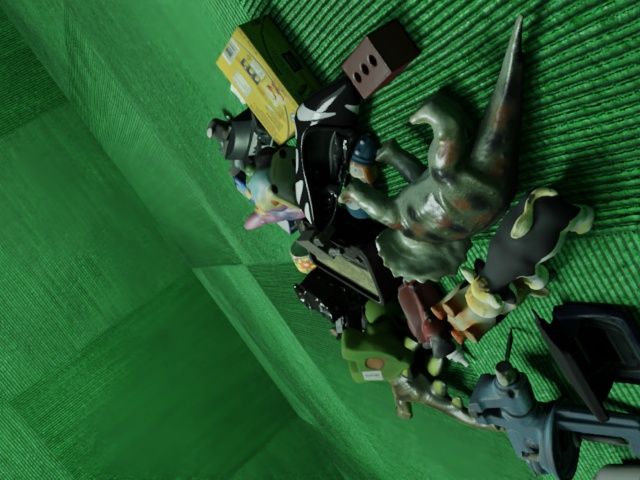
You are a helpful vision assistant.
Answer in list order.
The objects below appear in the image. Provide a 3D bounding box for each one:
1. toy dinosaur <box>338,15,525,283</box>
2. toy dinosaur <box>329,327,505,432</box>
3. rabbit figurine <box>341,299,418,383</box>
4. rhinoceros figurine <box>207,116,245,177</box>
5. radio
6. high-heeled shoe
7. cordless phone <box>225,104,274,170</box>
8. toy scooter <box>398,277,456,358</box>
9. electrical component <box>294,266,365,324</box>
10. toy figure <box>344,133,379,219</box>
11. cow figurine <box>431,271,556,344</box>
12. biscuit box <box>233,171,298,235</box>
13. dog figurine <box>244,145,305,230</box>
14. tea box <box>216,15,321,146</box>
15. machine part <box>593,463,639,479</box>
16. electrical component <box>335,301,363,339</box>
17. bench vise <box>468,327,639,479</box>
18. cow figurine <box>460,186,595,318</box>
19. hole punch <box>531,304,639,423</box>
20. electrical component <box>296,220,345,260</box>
[{"bbox_3d":[0.156,-0.062,0.641,0.192,0.131,0.405,41,155,-4],"label":"toy dinosaur"},{"bbox_3d":[0.190,0.284,1.127,0.472,0.105,0.198,27,144,37],"label":"toy dinosaur"},{"bbox_3d":[0.124,0.169,1.033,0.159,0.170,0.121,-14,127,23],"label":"rabbit figurine"},{"bbox_3d":[-0.171,-0.188,1.148,0.190,0.073,0.112,42,158,23],"label":"rhinoceros figurine"},{"bbox_3d":[0.055,0.018,1.012,0.230,0.073,0.130,27,147,47],"label":"radio"},{"bbox_3d":[0.012,-0.111,0.770,0.248,0.086,0.145,125,137,-68],"label":"high-heeled shoe"},{"bbox_3d":[-0.078,-0.164,1.014,0.184,0.089,0.146,33,143,5],"label":"cordless phone"},{"bbox_3d":[0.174,0.117,0.890,0.135,0.075,0.184,62,-174,6],"label":"toy scooter"},{"bbox_3d":[0.031,0.091,1.093,0.115,0.134,0.058,25,147,44],"label":"electrical component"},{"bbox_3d":[0.066,-0.097,0.839,0.064,0.058,0.154,6,142,10],"label":"toy figure"},{"bbox_3d":[0.229,0.074,0.718,0.085,0.127,0.195,48,173,11],"label":"cow figurine"},{"bbox_3d":[-0.109,-0.097,1.181,0.203,0.063,0.059,40,156,30],"label":"biscuit box"},{"bbox_3d":[-0.091,-0.082,0.968,0.219,0.191,0.108,-16,72,46],"label":"dog figurine"},{"bbox_3d":[-0.072,-0.246,0.837,0.169,0.068,0.098,53,144,-5],"label":"tea box"},{"bbox_3d":[0.450,0.337,0.714,0.079,0.079,0.243,48,159,11],"label":"machine part"},{"bbox_3d":[0.057,0.148,1.129,0.075,0.048,0.119,155,107,-72],"label":"electrical component"},{"bbox_3d":[0.345,0.254,0.756,0.241,0.129,0.223,-5,112,41],"label":"bench vise"},{"bbox_3d":[0.208,0.019,0.573,0.068,0.098,0.167,44,113,31],"label":"cow figurine"},{"bbox_3d":[0.332,0.136,0.649,0.142,0.092,0.116,54,-172,-11],"label":"hole punch"},{"bbox_3d":[-0.002,-0.002,0.951,0.078,0.045,0.102,33,164,-16],"label":"electrical component"}]
